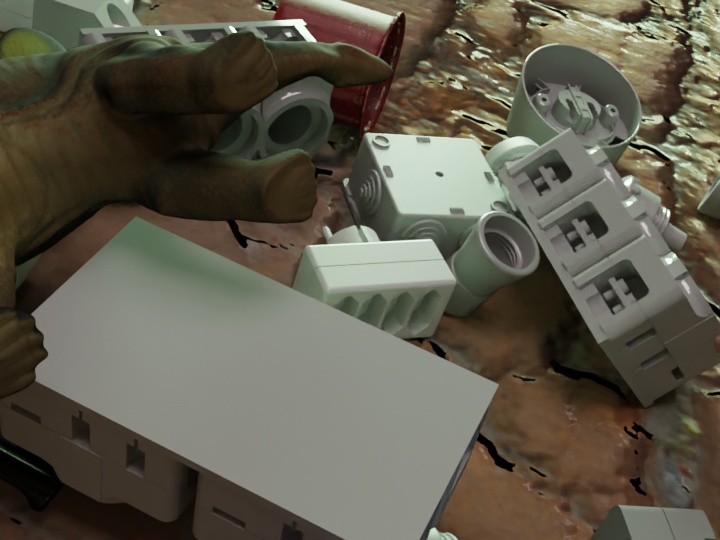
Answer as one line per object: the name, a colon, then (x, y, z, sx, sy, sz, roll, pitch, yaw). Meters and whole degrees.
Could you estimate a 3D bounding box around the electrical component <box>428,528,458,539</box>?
electrical component: (0.032, 0.136, 0.503, 0.061, 0.035, 0.035, 5, 42, -22)

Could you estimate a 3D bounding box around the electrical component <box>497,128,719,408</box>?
electrical component: (0.155, -0.006, 0.659, 0.089, 0.062, 0.150, 46, 16, -46)

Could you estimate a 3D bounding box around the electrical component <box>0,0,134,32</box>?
electrical component: (-0.204, -0.196, 0.749, 0.083, 0.075, 0.047, 19, 40, -2)

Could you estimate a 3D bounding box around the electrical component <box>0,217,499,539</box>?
electrical component: (-0.050, 0.064, 0.469, 0.186, 0.060, 0.105, 24, 44, 12)

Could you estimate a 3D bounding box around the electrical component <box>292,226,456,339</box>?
electrical component: (0.000, 0.000, 0.633, 0.083, 0.047, 0.075, -4, 45, -26)

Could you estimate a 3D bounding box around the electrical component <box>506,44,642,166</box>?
electrical component: (0.162, -0.118, 0.820, 0.099, 0.064, 0.099, 11, 41, -10)

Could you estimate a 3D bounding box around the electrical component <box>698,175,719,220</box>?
electrical component: (0.296, -0.046, 0.813, 0.065, 0.044, 0.044, 34, 42, 10)

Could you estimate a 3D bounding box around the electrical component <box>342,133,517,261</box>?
electrical component: (0.045, -0.045, 0.701, 0.100, 0.048, 0.099, 1, 44, -22)

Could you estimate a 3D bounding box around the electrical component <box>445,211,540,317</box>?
electrical component: (0.072, 0.000, 0.648, 0.044, 0.065, 0.044, 17, 52, -23)

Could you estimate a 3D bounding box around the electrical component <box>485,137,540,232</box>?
electrical component: (0.114, -0.059, 0.749, 0.066, 0.048, 0.055, -4, 53, -26)

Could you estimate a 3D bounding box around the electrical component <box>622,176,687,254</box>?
electrical component: (0.199, -0.033, 0.757, 0.062, 0.048, 0.048, 31, 40, -1)

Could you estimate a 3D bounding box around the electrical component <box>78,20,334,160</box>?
electrical component: (-0.097, -0.099, 0.672, 0.150, 0.089, 0.061, -11, 49, -32)

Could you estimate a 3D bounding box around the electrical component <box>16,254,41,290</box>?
electrical component: (-0.216, 0.000, 0.548, 0.079, 0.043, 0.077, 19, 39, 1)

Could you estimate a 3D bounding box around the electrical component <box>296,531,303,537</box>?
electrical component: (-0.035, 0.111, 0.498, 0.040, 0.040, 0.078, 3, 43, -19)

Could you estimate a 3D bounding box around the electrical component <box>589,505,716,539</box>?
electrical component: (0.142, 0.161, 0.507, 0.056, 0.050, 0.089, 6, 42, -16)
